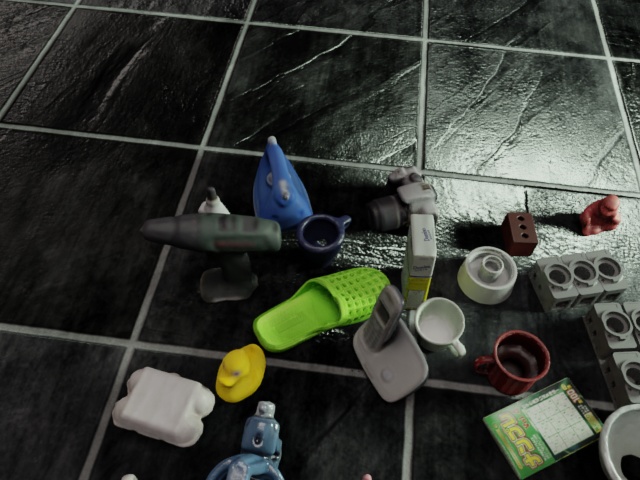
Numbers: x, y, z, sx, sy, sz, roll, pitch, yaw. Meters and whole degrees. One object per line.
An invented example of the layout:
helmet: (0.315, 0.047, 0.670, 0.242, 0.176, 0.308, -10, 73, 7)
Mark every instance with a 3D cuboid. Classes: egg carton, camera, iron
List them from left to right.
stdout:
egg carton: (-0.251, 0.270, 0.926, 0.150, 0.069, 0.107, 14, 55, 8)
iron: (-0.086, -0.129, 1.177, 0.119, 0.141, 0.258, -10, 55, -9)
camera: (0.160, -0.079, 1.173, 0.137, 0.101, 0.143, -13, 55, -11)

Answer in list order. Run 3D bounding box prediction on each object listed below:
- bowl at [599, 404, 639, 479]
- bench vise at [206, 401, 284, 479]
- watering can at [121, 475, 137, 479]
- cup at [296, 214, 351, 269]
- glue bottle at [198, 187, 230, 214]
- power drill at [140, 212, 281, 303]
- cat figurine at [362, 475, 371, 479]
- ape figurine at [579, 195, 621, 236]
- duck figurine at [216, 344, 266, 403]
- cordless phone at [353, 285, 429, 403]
bowl: (0.507, 0.347, 0.890, 0.167, 0.075, 0.167, 1, 54, -1)
bench vise: (-0.110, 0.321, 0.800, 0.121, 0.220, 0.207, -6, 54, -6)
watering can: (-0.248, 0.399, 0.754, 0.101, 0.194, 0.172, -29, 60, -21)
cup: (0.010, 0.004, 1.112, 0.118, 0.095, 0.091, -32, 61, -22)
glue bottle: (-0.199, -0.043, 1.091, 0.078, 0.173, 0.037, 13, 55, 8)
power drill: (-0.182, 0.027, 1.018, 0.229, 0.208, 0.075, -6, 54, -6)
cat figurine: (0.068, 0.400, 0.811, 0.067, 0.118, 0.128, 2, 54, 0)
ape figurine: (0.581, -0.057, 1.176, 0.077, 0.092, 0.076, 22, 56, 14)
duck figurine: (-0.135, 0.212, 0.961, 0.077, 0.086, 0.105, 28, 58, 18)
cordless phone: (0.122, 0.168, 0.940, 0.094, 0.185, 0.147, -23, 58, -17)
